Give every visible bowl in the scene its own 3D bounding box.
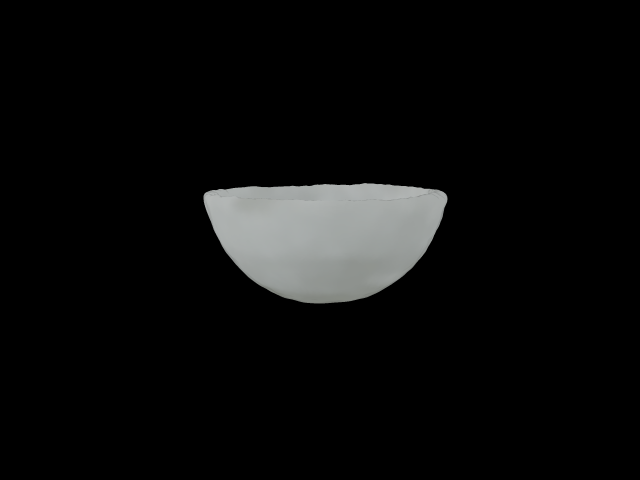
[{"bbox_3d":[0.004,0.001,0.400,0.167,0.075,0.167,0,9,0],"label":"bowl"}]
